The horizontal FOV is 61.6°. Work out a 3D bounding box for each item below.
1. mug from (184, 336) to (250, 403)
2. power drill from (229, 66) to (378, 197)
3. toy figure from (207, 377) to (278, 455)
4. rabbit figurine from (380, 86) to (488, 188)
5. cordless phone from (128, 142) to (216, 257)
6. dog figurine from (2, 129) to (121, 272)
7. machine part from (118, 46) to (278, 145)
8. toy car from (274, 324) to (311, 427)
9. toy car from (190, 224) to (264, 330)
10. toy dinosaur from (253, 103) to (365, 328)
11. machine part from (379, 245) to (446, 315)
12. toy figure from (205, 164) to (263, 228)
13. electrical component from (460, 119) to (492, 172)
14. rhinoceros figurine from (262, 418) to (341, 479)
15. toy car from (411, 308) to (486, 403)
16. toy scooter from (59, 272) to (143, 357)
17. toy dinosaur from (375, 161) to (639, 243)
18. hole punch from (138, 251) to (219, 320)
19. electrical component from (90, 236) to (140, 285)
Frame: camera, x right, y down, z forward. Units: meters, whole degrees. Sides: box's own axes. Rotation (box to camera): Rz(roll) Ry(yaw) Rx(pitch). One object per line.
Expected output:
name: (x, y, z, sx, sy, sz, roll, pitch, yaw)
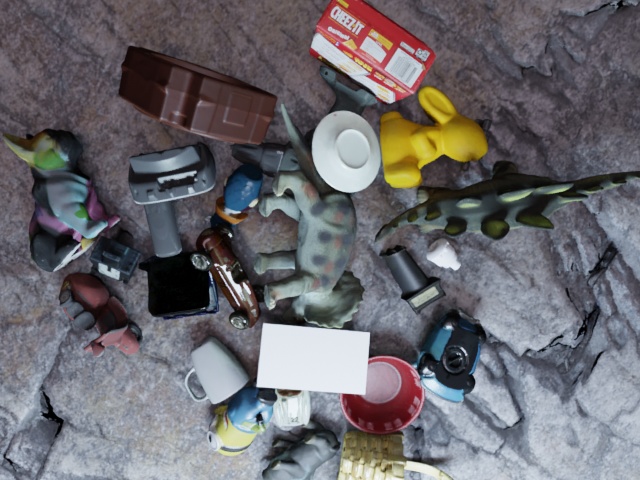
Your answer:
mug: (-0.202, 0.241, 0.998, 0.109, 0.081, 0.107, -30, 90, 4)
power drill: (-0.013, -0.185, 0.914, 0.232, 0.086, 0.207, 26, 96, -8)
toy figure: (-0.140, 0.333, 0.996, 0.089, 0.082, 0.180, 38, 113, -10)
rabbit figurine: (0.192, -0.168, 0.906, 0.173, 0.121, 0.162, -4, 79, 19)
cordless phone: (-0.243, -0.066, 0.921, 0.147, 0.089, 0.184, -11, 99, -1)
dog figurine: (-0.458, -0.078, 0.910, 0.191, 0.108, 0.219, -37, 96, 8)
machine part: (-0.185, -0.217, 0.823, 0.202, 0.201, 0.087, 34, 111, 37)
toy car: (-0.059, 0.256, 1.013, 0.074, 0.056, 0.201, -5, 102, -1)
toy car: (-0.150, 0.067, 0.935, 0.053, 0.089, 0.202, -11, 119, 30)
toy dinosaur: (-0.003, -0.010, 0.898, 0.192, 0.131, 0.404, 1, 111, -26)
machine part: (0.169, 0.068, 0.994, 0.084, 0.039, 0.138, -36, 102, 14)
toy figure: (-0.146, -0.063, 0.930, 0.154, 0.058, 0.064, -53, 56, 39)
electrical component: (0.271, -0.164, 0.935, 0.021, 0.063, 0.094, 15, 101, -8)
rhinoceros figurine: (-0.044, 0.437, 1.047, 0.190, 0.073, 0.112, -45, 111, 4)
toy car: (0.229, 0.209, 0.988, 0.109, 0.103, 0.161, 26, 75, -13)
toy scooter: (-0.393, 0.139, 0.939, 0.075, 0.135, 0.183, -39, 99, 7)
toy dinosaur: (0.318, -0.063, 0.891, 0.472, 0.199, 0.105, -17, 105, 3)
hole punch: (-0.244, 0.085, 0.967, 0.142, 0.092, 0.116, -8, 70, 3)
electrical component: (-0.353, 0.030, 0.923, 0.075, 0.119, 0.048, 23, 62, -9)
